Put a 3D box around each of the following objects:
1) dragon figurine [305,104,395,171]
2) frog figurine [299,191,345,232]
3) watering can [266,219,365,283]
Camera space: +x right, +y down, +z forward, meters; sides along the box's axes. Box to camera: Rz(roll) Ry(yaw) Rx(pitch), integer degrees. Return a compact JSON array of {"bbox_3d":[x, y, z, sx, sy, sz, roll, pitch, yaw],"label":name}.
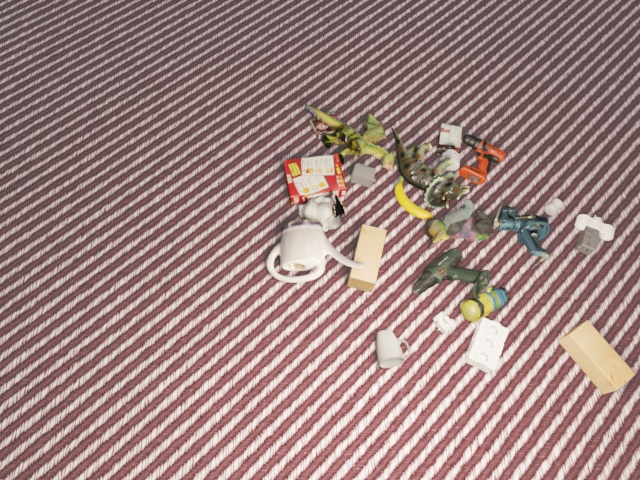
[{"bbox_3d":[0.144,-0.426,2.036,0.246,0.120,0.414,-29,75,-32],"label":"dragon figurine"},{"bbox_3d":[0.006,-0.094,1.871,0.158,0.122,0.139,-20,70,27],"label":"frog figurine"},{"bbox_3d":[-0.020,0.032,1.767,0.347,0.102,0.229,-8,64,13],"label":"watering can"}]
